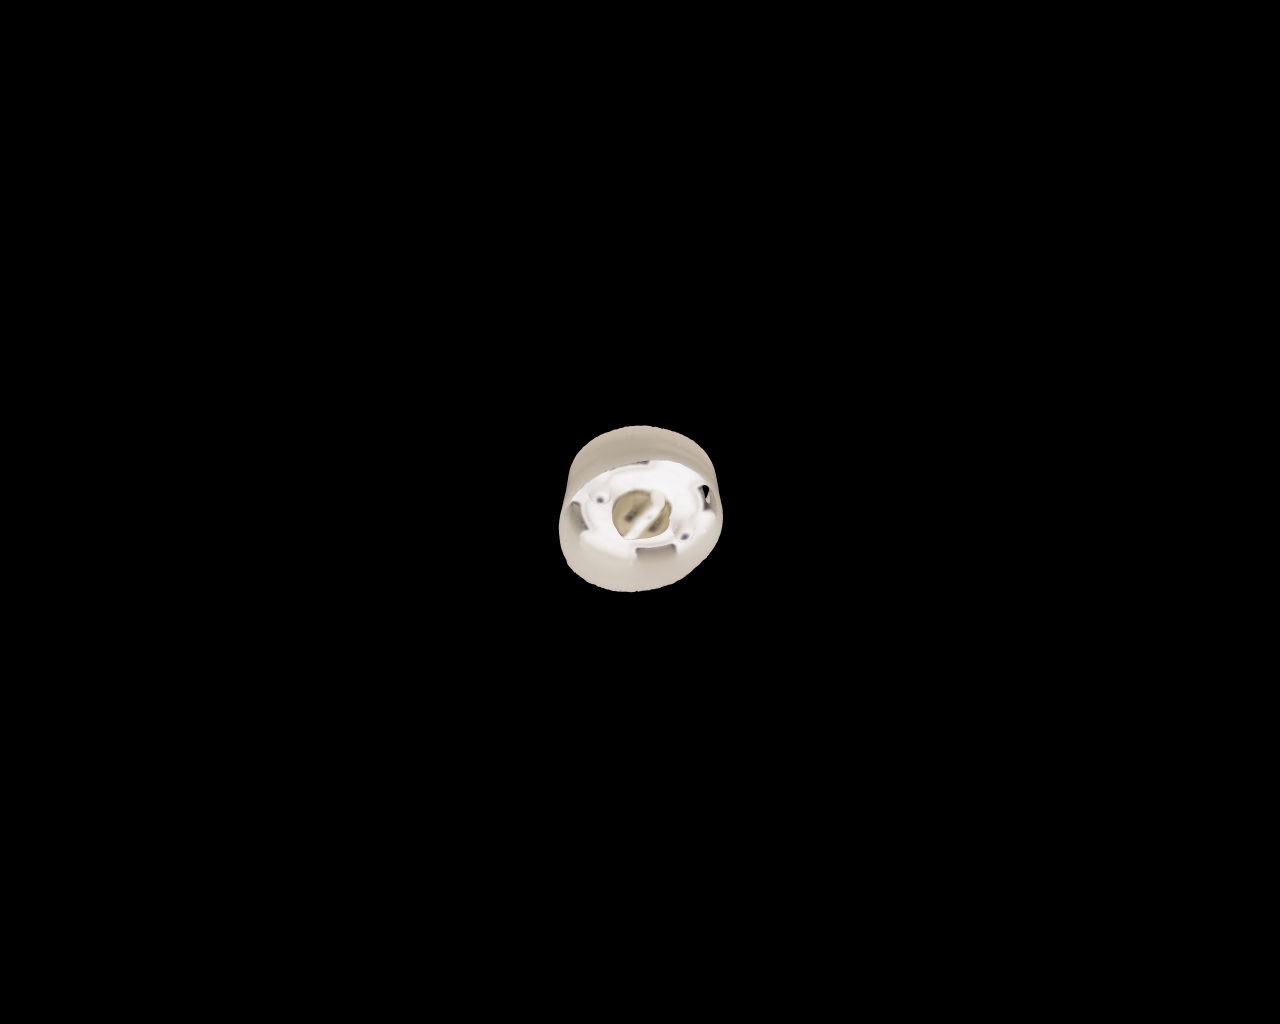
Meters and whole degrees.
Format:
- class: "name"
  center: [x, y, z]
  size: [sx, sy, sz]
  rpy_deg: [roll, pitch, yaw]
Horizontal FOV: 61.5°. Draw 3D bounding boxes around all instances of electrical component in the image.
- class: "electrical component"
  center: [0.001, -0.003, 0.650]
  size: [0.099, 0.064, 0.099]
  rpy_deg: [0, -43, 0]
